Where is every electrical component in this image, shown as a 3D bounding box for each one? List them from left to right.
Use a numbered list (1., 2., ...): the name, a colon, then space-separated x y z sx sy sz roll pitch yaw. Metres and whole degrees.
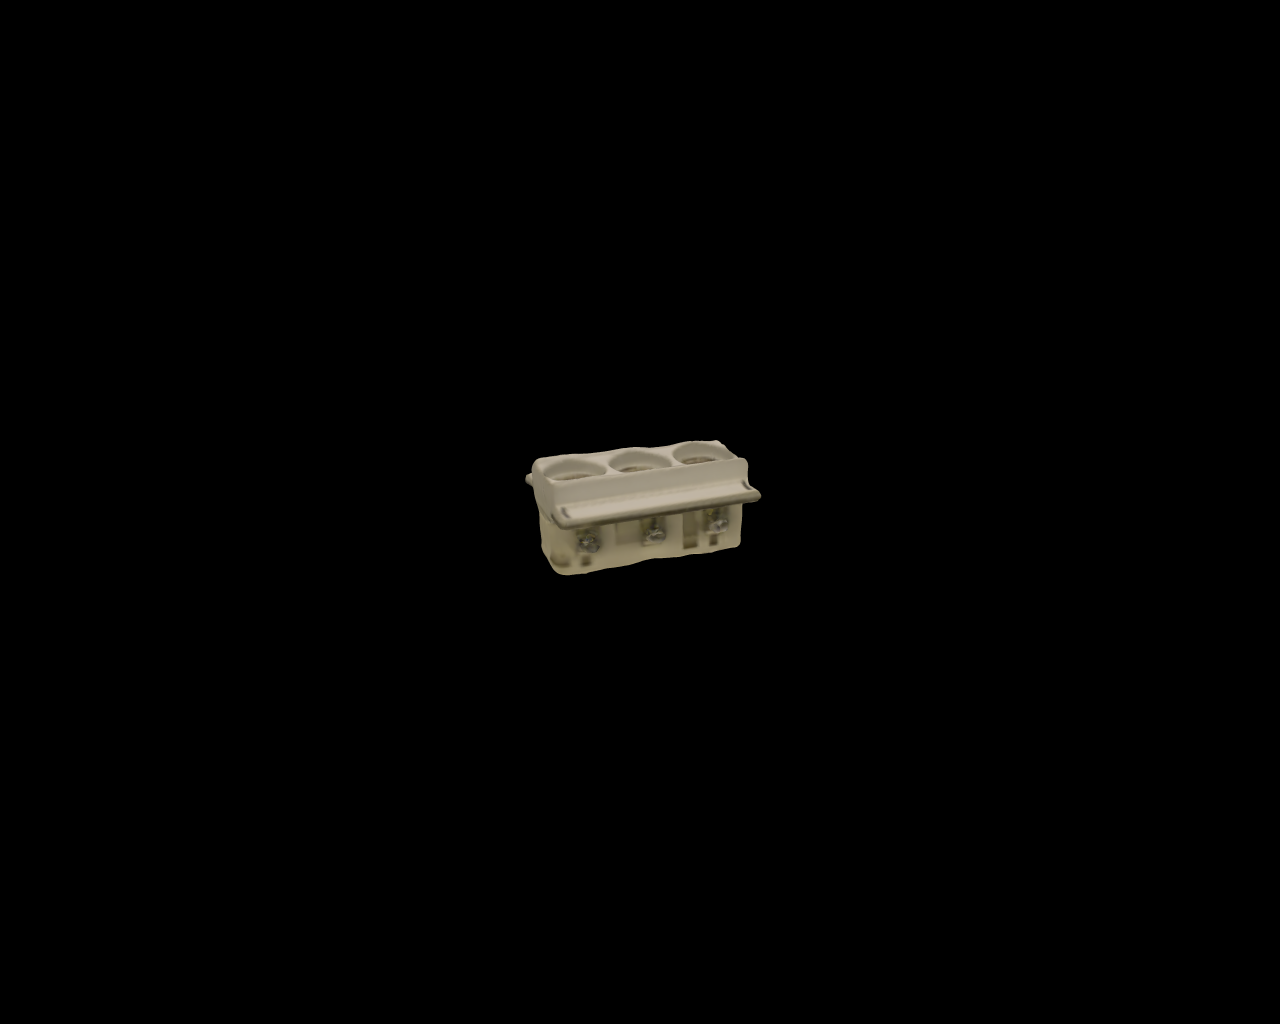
1. electrical component: 0.001 -0.003 0.650 0.121 0.063 0.079 -8 24 -18
